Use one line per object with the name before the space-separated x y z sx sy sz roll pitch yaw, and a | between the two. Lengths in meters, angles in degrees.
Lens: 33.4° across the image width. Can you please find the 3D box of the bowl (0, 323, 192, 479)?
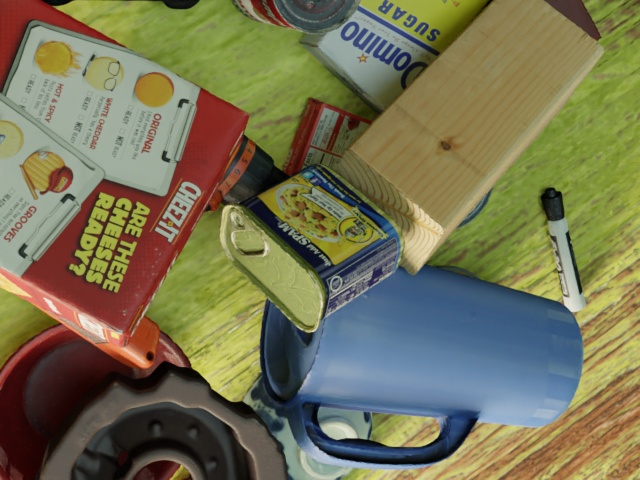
bowl | -0.174 0.125 0.803 0.161 0.055 0.162 -7 107 -22

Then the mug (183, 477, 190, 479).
mug | -0.081 0.234 0.860 0.117 0.082 0.093 -46 117 -5

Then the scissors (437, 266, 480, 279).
scissors | 0.059 0.042 0.903 0.201 0.016 0.096 20 97 -27

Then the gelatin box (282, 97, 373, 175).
gelatin box | 0.020 -0.064 0.848 0.089 0.030 0.073 17 99 -26

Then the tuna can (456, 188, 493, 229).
tuna can | 0.101 -0.051 0.884 0.086 0.034 0.086 -6 107 -22

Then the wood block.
wood block | 0.108 -0.086 0.799 0.091 0.090 0.205 40 66 8

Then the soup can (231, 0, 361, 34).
soup can | -0.021 -0.184 0.754 0.068 0.102 0.068 -7 107 -22

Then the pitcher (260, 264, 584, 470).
pitcher | 0.081 0.091 0.844 0.242 0.145 0.149 12 110 -21

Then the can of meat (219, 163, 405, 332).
can of meat | -0.005 0.001 0.734 0.083 0.102 0.057 -31 150 -32

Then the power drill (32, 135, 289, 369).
power drill | -0.108 -0.006 0.761 0.184 0.057 0.187 35 68 -17

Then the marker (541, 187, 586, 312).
marker | 0.219 0.009 0.961 0.020 0.020 0.121 -24 113 -16

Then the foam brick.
foam brick | 0.180 -0.182 0.871 0.051 0.053 0.078 -42 118 -7

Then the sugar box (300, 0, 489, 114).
sugar box | 0.075 -0.191 0.826 0.093 0.048 0.176 38 87 -27

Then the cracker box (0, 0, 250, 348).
cracker box | -0.177 -0.054 0.676 0.213 0.072 0.164 29 73 -1
